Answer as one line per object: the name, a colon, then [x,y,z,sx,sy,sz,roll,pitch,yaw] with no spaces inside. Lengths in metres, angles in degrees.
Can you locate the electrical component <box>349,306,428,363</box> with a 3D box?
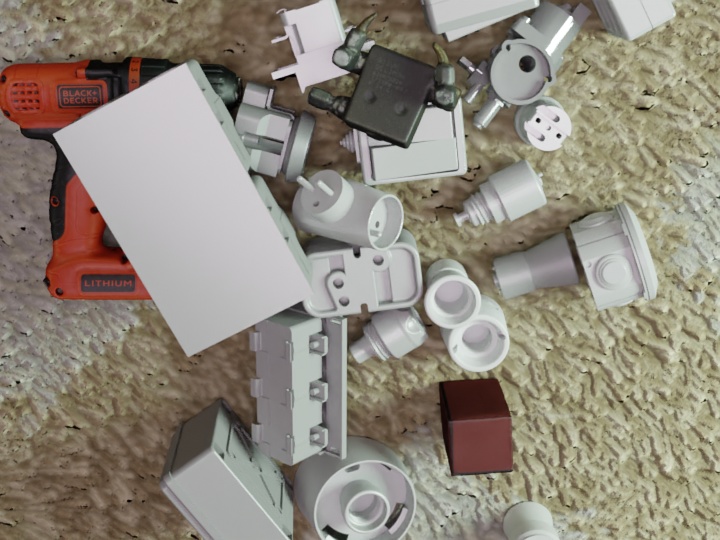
electrical component: [0.021,0.054,0.887,0.062,0.043,0.043,-32,104,10]

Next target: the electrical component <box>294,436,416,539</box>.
electrical component: [-0.003,0.196,0.931,0.099,0.064,0.099,-4,105,-14]

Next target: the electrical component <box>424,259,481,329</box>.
electrical component: [0.072,0.016,0.864,0.044,0.065,0.044,0,107,-1]

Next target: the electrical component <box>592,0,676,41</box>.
electrical component: [0.216,-0.211,0.798,0.077,0.065,0.047,-28,105,7]

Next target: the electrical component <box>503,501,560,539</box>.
electrical component: [0.150,0.234,0.936,0.045,0.055,0.045,0,107,-1]

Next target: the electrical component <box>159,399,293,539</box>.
electrical component: [-0.107,0.177,0.889,0.056,0.108,0.108,-35,104,6]

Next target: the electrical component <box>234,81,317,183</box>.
electrical component: [-0.067,-0.101,0.833,0.057,0.058,0.078,15,106,-2]

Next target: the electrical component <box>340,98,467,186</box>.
electrical component: [0.032,-0.102,0.831,0.096,0.061,0.061,-7,107,1]

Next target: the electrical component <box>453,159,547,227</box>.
electrical component: [0.112,-0.057,0.857,0.078,0.040,0.040,-26,105,7]

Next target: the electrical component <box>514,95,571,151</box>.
electrical component: [0.143,-0.113,0.837,0.040,0.046,0.040,0,106,-1]

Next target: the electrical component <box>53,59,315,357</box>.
electrical component: [-0.123,-0.047,0.787,0.105,0.060,0.186,-26,106,7]

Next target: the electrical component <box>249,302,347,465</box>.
electrical component: [-0.051,0.092,0.881,0.079,0.063,0.121,14,111,38]

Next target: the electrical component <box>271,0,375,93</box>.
electrical component: [-0.031,-0.173,0.819,0.081,0.042,0.063,-17,105,3]

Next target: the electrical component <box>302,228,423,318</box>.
electrical component: [0.000,0.000,0.862,0.095,0.059,0.053,-7,107,1]

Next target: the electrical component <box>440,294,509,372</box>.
electrical component: [0.095,0.053,0.885,0.055,0.047,0.055,0,107,-1]

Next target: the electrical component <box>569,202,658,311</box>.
electrical component: [0.201,-0.010,0.852,0.051,0.080,0.080,-18,106,10]

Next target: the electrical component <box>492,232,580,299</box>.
electrical component: [0.141,-0.001,0.874,0.065,0.044,0.044,-17,106,9]

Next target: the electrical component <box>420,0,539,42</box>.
electrical component: [0.092,-0.211,0.799,0.096,0.061,0.061,-15,106,4]

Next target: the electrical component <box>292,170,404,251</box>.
electrical component: [-0.019,-0.050,0.815,0.079,0.077,0.043,38,72,-51]
